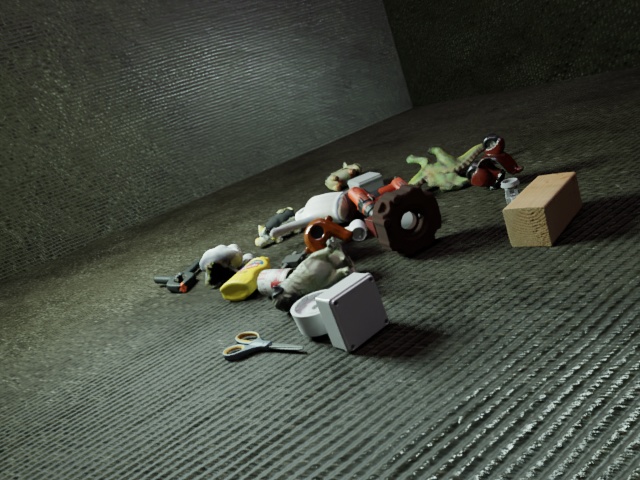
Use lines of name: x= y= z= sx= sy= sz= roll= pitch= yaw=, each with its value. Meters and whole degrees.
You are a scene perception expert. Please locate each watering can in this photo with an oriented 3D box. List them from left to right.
watering can: x=0.005 y=-0.085 z=1.698 sx=0.223 sy=0.103 sz=0.353 roll=-7 pitch=19 yaw=35

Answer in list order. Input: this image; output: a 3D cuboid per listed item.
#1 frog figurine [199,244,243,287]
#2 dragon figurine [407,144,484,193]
frog figurine: x=-0.294 y=0.058 z=1.562 sx=0.136 sy=0.121 sz=0.163 roll=-35 pitch=24 yaw=16
dragon figurine: x=0.436 y=-0.224 z=1.733 sx=0.409 sy=0.120 sz=0.248 roll=-19 pitch=33 yaw=6
